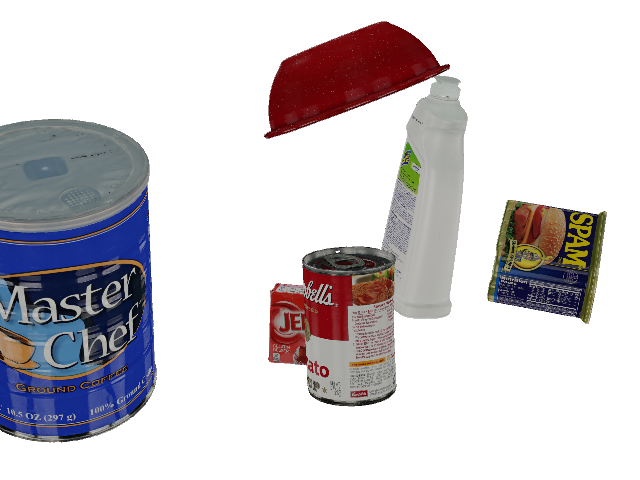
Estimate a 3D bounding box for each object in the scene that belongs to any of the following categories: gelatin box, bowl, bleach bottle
[{"bbox_3d":[-0.005,0.083,1.027,0.089,0.073,0.030,5,15,9],"label":"gelatin box"},{"bbox_3d":[0.020,-0.136,0.868,0.162,0.055,0.162,-21,8,3],"label":"bowl"},{"bbox_3d":[0.117,-0.049,1.147,0.068,0.251,0.103,0,23,-22],"label":"bleach bottle"}]

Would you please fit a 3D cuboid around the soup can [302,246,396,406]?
[{"bbox_3d":[0.022,0.061,0.781,0.068,0.102,0.068,-2,14,0],"label":"soup can"}]

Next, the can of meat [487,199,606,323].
[{"bbox_3d":[0.190,0.014,0.893,0.084,0.057,0.102,10,43,13],"label":"can of meat"}]

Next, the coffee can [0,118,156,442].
[{"bbox_3d":[-0.140,0.021,0.567,0.103,0.140,0.103,2,33,-2],"label":"coffee can"}]
